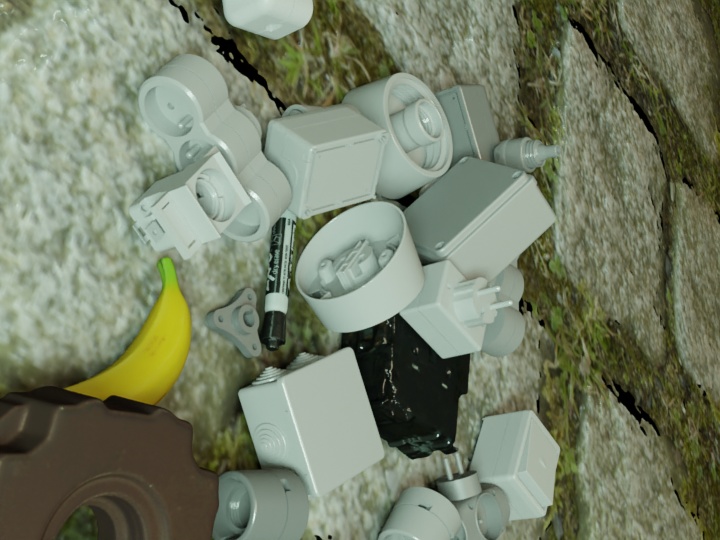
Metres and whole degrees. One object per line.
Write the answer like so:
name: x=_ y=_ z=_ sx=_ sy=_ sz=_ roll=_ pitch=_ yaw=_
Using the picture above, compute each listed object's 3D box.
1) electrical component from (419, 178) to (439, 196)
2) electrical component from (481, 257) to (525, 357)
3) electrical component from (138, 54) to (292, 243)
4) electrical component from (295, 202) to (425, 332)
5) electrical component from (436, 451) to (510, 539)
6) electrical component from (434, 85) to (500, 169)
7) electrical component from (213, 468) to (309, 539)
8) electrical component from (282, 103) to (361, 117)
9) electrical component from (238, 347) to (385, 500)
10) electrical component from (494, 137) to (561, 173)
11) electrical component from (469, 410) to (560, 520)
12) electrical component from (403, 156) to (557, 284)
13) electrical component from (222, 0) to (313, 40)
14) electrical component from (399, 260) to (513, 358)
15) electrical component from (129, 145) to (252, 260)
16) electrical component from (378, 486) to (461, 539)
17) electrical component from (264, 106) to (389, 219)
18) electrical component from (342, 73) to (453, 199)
electrical component: x=0.085 y=-0.056 z=1.016 sx=0.055 sy=0.048 sz=0.066 roll=62 pitch=37 yaw=-28
electrical component: x=0.116 y=0.008 z=1.024 sx=0.074 sy=0.052 sz=0.138 roll=27 pitch=56 yaw=-45
electrical component: x=-0.096 y=-0.095 z=0.782 sx=0.138 sy=0.052 sz=0.073 roll=58 pitch=39 yaw=-21
electrical component: x=0.000 y=0.000 z=0.837 sx=0.064 sy=0.099 sz=0.099 roll=63 pitch=37 yaw=-24
electrical component: x=0.088 y=0.196 z=0.922 sx=0.077 sy=0.044 sz=0.079 roll=-11 pitch=86 yaw=-54
electrical component: x=0.098 y=-0.126 z=1.044 sx=0.061 sy=0.062 sz=0.096 roll=-15 pitch=89 yaw=-54
electrical component: x=-0.070 y=0.160 z=0.719 sx=0.047 sy=0.055 sz=0.055 roll=14 pitch=66 yaw=-46
electrical component: x=-0.033 y=-0.117 z=0.885 sx=0.065 sy=0.044 sz=0.044 roll=-4 pitch=81 yaw=-49
electrical component: x=-0.036 y=0.112 z=0.786 sx=0.100 sy=0.048 sz=0.099 roll=-19 pitch=93 yaw=-54
electrical component: x=0.159 y=-0.108 z=1.011 sx=0.035 sy=0.061 sz=0.035 roll=8 pitch=79 yaw=-53
electrical component: x=0.147 y=0.175 z=0.994 sx=0.061 sy=0.061 sz=0.096 roll=52 pitch=41 yaw=-27
electrical component: x=0.095 y=-0.039 z=0.933 sx=0.109 sy=0.109 sz=0.056 roll=-42 pitch=116 yaw=-10
electrical component: x=-0.080 y=-0.239 z=0.857 sx=0.059 sy=0.054 sz=0.095 roll=5 pitch=73 yaw=-52
electrical component: x=0.084 y=0.028 z=0.856 sx=0.065 sy=0.077 sz=0.047 roll=46 pitch=44 yaw=-33
electrical component: x=-0.117 y=-0.044 z=0.725 sx=0.042 sy=0.064 sz=0.081 roll=60 pitch=39 yaw=-21
electrical component: x=0.046 y=0.208 z=0.854 sx=0.055 sy=0.055 sz=0.047 roll=60 pitch=42 yaw=-19
electrical component: x=-0.026 y=-0.088 z=0.838 sx=0.096 sy=0.061 sz=0.061 roll=-19 pitch=133 yaw=-40
electrical component: x=0.040 y=-0.124 z=0.961 sx=0.108 sy=0.060 sz=0.108 roll=26 pitch=55 yaw=-43
